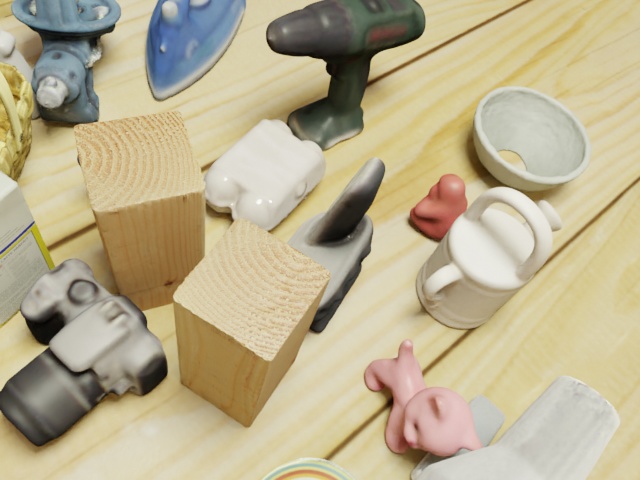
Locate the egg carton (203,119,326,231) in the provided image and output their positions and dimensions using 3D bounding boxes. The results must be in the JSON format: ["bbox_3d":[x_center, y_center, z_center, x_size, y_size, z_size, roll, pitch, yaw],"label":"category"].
[{"bbox_3d":[-0.065,-0.076,0.689,0.107,0.069,0.150,34,59,9],"label":"egg carton"}]

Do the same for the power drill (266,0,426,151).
[{"bbox_3d":[0.023,-0.209,0.705,0.230,0.208,0.075,-31,70,-26],"label":"power drill"}]

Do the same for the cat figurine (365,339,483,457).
[{"bbox_3d":[0.103,0.158,0.560,0.067,0.117,0.127,-12,63,-18],"label":"cat figurine"}]

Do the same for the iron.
[{"bbox_3d":[-0.174,-0.324,0.768,0.118,0.141,0.258,15,58,-3],"label":"iron"}]

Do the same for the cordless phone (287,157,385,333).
[{"bbox_3d":[0.005,0.002,0.591,0.094,0.185,0.148,27,58,5],"label":"cordless phone"}]

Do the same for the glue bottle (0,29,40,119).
[{"bbox_3d":[-0.367,-0.207,0.639,0.078,0.173,0.037,6,59,-9],"label":"glue bottle"}]

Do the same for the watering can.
[{"bbox_3d":[0.186,0.010,0.621,0.101,0.194,0.173,35,59,10],"label":"watering can"}]

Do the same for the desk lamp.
[{"bbox_3d":[0.151,0.205,0.488,0.118,0.213,0.204,42,61,13],"label":"desk lamp"}]

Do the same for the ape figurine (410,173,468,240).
[{"bbox_3d":[0.153,-0.048,0.707,0.078,0.092,0.076,-12,63,-18],"label":"ape figurine"}]

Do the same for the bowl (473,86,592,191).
[{"bbox_3d":[0.279,-0.127,0.792,0.167,0.074,0.167,6,59,-9],"label":"bowl"}]

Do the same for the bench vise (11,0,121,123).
[{"bbox_3d":[-0.286,-0.255,0.657,0.122,0.219,0.207,-15,64,-20],"label":"bench vise"}]

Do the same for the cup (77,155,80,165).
[{"bbox_3d":[-0.203,-0.070,0.641,0.118,0.095,0.091,-5,61,-15],"label":"cup"}]

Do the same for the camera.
[{"bbox_3d":[-0.233,0.105,0.528,0.143,0.101,0.137,40,60,12],"label":"camera"}]
